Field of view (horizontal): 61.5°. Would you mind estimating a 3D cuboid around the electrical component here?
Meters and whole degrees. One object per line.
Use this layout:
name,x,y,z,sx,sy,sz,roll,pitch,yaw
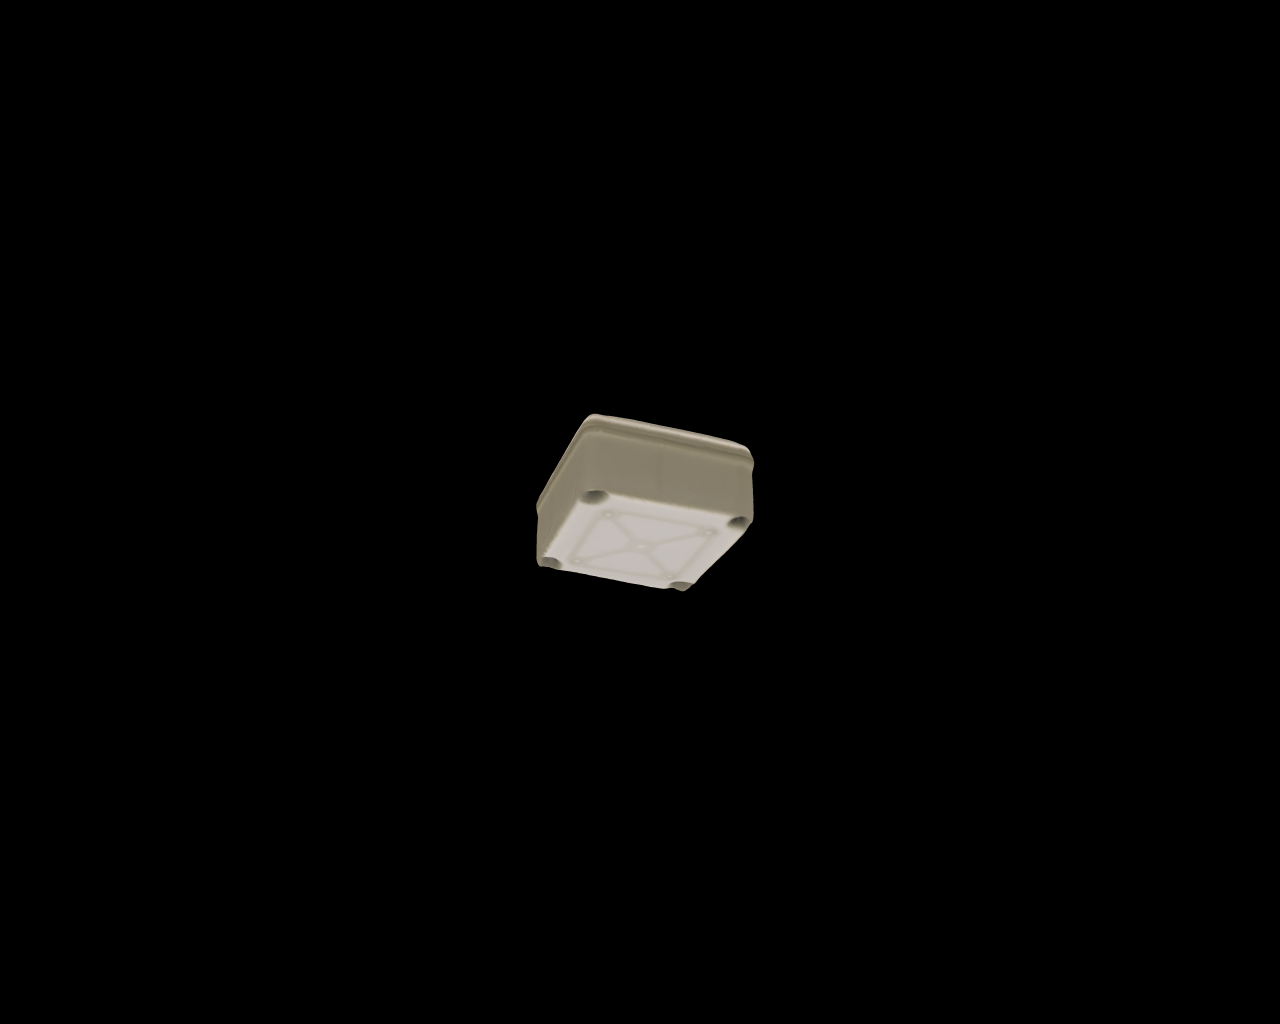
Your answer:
electrical component,0.001,-0.003,0.650,0.109,0.056,0.108,11,-32,-18
